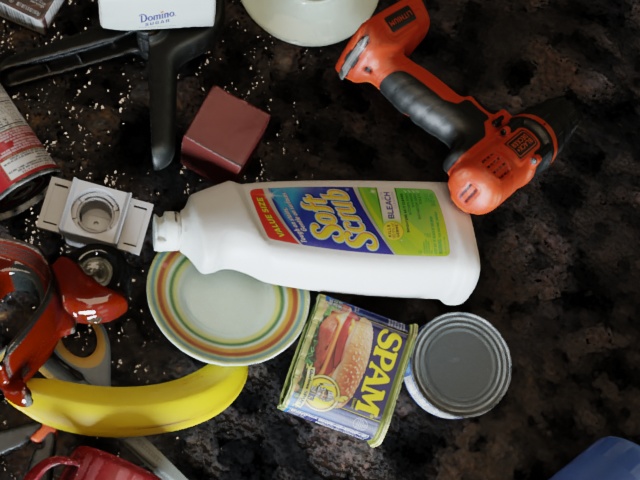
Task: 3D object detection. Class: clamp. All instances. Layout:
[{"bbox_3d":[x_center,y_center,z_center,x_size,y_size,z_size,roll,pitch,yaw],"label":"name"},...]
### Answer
[{"bbox_3d":[-0.265,0.196,0.782,0.120,0.039,0.171,35,69,-7],"label":"clamp"},{"bbox_3d":[-0.152,-0.167,0.879,0.164,0.036,0.209,23,63,9],"label":"clamp"}]

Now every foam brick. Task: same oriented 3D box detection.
[{"bbox_3d":[-0.078,-0.081,0.861,0.053,0.078,0.051,29,75,-3],"label":"foam brick"}]

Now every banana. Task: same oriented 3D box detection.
[{"bbox_3d":[-0.134,0.118,0.813,0.197,0.037,0.070,-11,50,-25],"label":"banana"}]

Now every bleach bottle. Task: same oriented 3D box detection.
[{"bbox_3d":[-0.006,0.001,0.849,0.250,0.068,0.102,0,58,-14],"label":"bleach bottle"}]

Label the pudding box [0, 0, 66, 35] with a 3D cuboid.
[{"bbox_3d":[-0.258,-0.233,0.882,0.113,0.039,0.090,26,73,-4],"label":"pudding box"}]

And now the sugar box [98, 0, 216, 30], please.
[{"bbox_3d":[-0.140,-0.253,0.881,0.093,0.048,0.176,-4,63,-9],"label":"sugar box"}]

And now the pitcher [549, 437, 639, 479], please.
[{"bbox_3d":[0.176,0.270,0.811,0.242,0.149,0.145,-36,71,-19],"label":"pitcher"}]

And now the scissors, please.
[{"bbox_3d":[-0.153,0.124,0.831,0.201,0.016,0.096,28,73,-4],"label":"scissors"}]

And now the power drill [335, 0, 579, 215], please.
[{"bbox_3d":[0.120,-0.122,0.899,0.188,0.057,0.184,43,43,9],"label":"power drill"}]

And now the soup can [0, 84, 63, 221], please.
[{"bbox_3d":[-0.256,-0.075,0.830,0.068,0.068,0.102,-34,85,-16],"label":"soup can"}]

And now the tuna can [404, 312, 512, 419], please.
[{"bbox_3d":[0.111,0.104,0.876,0.086,0.034,0.086,2,77,-10],"label":"tuna can"}]

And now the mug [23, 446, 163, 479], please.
[{"bbox_3d":[-0.166,0.196,0.768,0.117,0.093,0.081,38,65,-32],"label":"mug"}]

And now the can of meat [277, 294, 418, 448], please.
[{"bbox_3d":[0.021,0.102,0.849,0.084,0.057,0.102,20,74,-3],"label":"can of meat"}]
